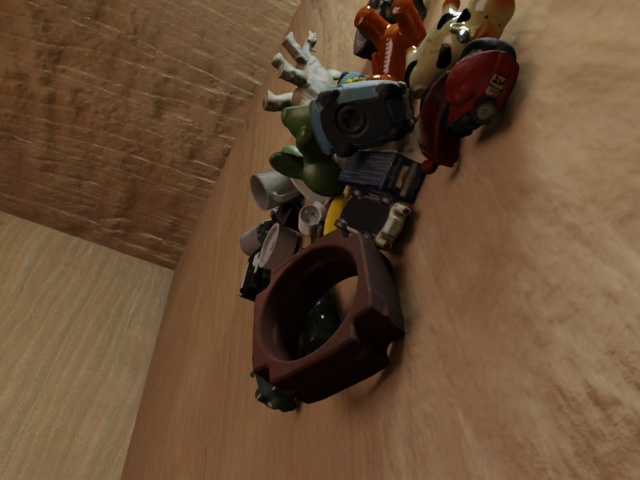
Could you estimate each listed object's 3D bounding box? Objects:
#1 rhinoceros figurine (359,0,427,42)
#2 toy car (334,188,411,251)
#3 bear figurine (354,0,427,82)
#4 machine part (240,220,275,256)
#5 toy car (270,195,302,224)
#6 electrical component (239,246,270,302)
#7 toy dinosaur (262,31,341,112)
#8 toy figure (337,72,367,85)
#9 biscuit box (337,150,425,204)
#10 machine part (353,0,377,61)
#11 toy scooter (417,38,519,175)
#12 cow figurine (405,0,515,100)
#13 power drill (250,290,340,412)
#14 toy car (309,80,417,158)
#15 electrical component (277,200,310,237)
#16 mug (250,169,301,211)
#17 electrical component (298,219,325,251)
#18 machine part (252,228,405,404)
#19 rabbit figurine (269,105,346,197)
[{"bbox_3d":[0.148,-0.457,1.011,0.190,0.112,0.073,-55,23,13],"label":"rhinoceros figurine"},{"bbox_3d":[0.079,-0.032,0.820,0.073,0.056,0.202,-62,20,1],"label":"toy car"},{"bbox_3d":[0.109,-0.287,0.909,0.120,0.131,0.196,7,68,45],"label":"bear figurine"},{"bbox_3d":[-0.153,-0.002,1.397,0.243,0.079,0.079,-20,51,67],"label":"machine part"},{"bbox_3d":[-0.063,-0.123,1.322,0.089,0.053,0.202,-15,54,45],"label":"toy car"},{"bbox_3d":[-0.144,0.082,1.315,0.134,0.058,0.115,-34,41,60],"label":"electrical component"},{"bbox_3d":[-0.013,-0.298,1.144,0.105,0.198,0.471,-48,30,46],"label":"toy dinosaur"},{"bbox_3d":[0.080,-0.276,1.052,0.180,0.082,0.089,-124,39,-60],"label":"toy figure"},{"bbox_3d":[0.092,-0.104,0.852,0.062,0.059,0.203,-68,19,4],"label":"biscuit box"},{"bbox_3d":[0.134,-0.474,1.158,0.179,0.056,0.179,-55,23,37],"label":"machine part"},{"bbox_3d":[0.170,-0.155,0.669,0.184,0.075,0.135,152,136,-67],"label":"toy scooter"},{"bbox_3d":[0.185,-0.262,0.731,0.195,0.085,0.127,-43,31,56],"label":"cow figurine"},{"bbox_3d":[-0.038,0.166,0.906,0.207,0.086,0.232,-57,23,10],"label":"power drill"},{"bbox_3d":[0.071,-0.200,0.835,0.162,0.109,0.103,-11,25,23],"label":"toy car"},{"bbox_3d":[-0.054,-0.054,1.185,0.047,0.075,0.119,-65,23,9],"label":"electrical component"},{"bbox_3d":[-0.080,-0.115,1.145,0.110,0.107,0.080,24,132,53],"label":"mug"},{"bbox_3d":[-0.003,-0.003,1.029,0.102,0.045,0.078,-51,27,43],"label":"electrical component"},{"bbox_3d":[0.007,0.101,0.726,0.201,0.087,0.201,-34,37,25],"label":"machine part"},{"bbox_3d":[-0.011,-0.156,0.963,0.121,0.159,0.170,-44,-53,-66],"label":"rabbit figurine"}]
